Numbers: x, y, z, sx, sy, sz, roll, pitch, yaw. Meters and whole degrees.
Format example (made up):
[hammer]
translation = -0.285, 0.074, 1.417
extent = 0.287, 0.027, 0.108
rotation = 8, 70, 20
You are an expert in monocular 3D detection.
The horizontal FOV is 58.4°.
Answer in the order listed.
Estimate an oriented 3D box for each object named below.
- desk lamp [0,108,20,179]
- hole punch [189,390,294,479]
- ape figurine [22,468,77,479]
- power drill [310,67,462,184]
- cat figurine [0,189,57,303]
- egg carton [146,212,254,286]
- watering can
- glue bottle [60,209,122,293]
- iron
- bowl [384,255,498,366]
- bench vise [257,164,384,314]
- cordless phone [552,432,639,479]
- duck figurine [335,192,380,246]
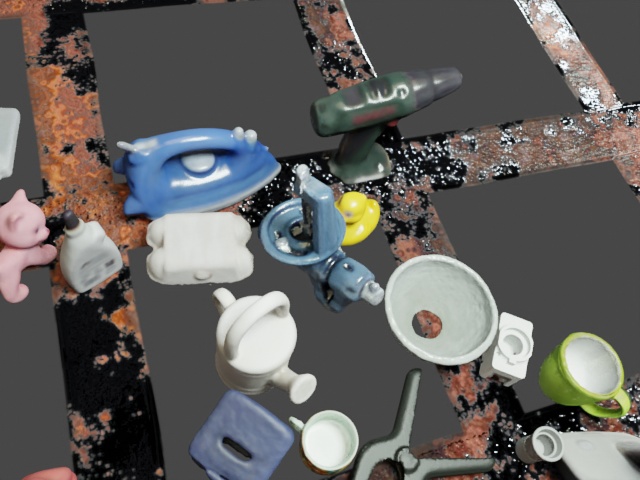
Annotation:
[desk lamp]
translation = -0.503, -0.159, 0.773
extent = 0.118, 0.213, 0.203
rotation = -2, 63, -11
[hole punch]
translation = -0.096, 0.254, 0.700
extent = 0.108, 0.091, 0.101
rotation = 33, 61, 8
[ape figurine]
translation = -0.311, 0.290, 0.640
extent = 0.076, 0.092, 0.078
rotation = 35, 62, 9
[power drill]
translation = 0.090, -0.180, 0.899
extent = 0.230, 0.208, 0.075
rotation = -14, 65, -17
[cat figurine]
translation = -0.406, 0.003, 0.760
extent = 0.067, 0.117, 0.128
rotation = 22, 61, 2
[egg carton]
translation = -0.172, 0.014, 0.826
extent = 0.150, 0.069, 0.107
rotation = -3, 63, -12
[watering can]
translation = -0.073, 0.126, 0.713
extent = 0.172, 0.194, 0.101
rotation = 28, 61, 5
[glue bottle]
translation = -0.307, 0.008, 0.745
extent = 0.078, 0.173, 0.037
rotation = -35, 73, -24
[iron]
translation = -0.175, -0.122, 0.857
extent = 0.259, 0.141, 0.118
rotation = -15, 66, -17
[bowl]
translation = 0.166, 0.110, 0.835
extent = 0.167, 0.074, 0.167
rotation = 5, 62, -8
[bench vise]
translation = 0.012, -0.006, 0.785
extent = 0.207, 0.219, 0.121
rotation = 25, 61, 3
[cordless phone]
translation = 0.396, 0.278, 0.726
extent = 0.148, 0.185, 0.094
rotation = 0, 62, -10
[duck figurine]
translation = 0.050, -0.043, 0.889
extent = 0.105, 0.086, 0.077
rotation = -22, 68, -20
